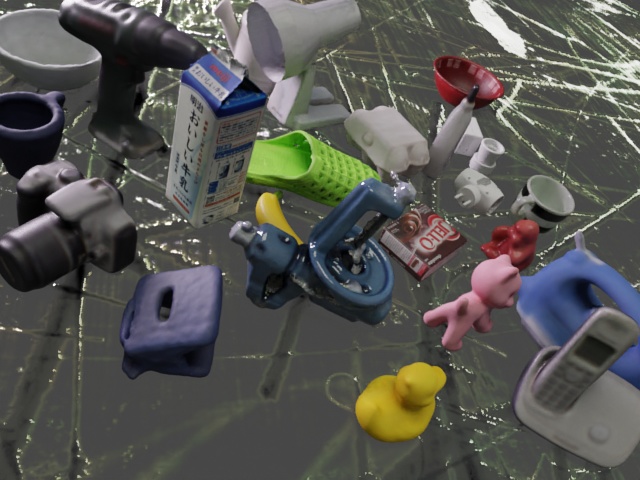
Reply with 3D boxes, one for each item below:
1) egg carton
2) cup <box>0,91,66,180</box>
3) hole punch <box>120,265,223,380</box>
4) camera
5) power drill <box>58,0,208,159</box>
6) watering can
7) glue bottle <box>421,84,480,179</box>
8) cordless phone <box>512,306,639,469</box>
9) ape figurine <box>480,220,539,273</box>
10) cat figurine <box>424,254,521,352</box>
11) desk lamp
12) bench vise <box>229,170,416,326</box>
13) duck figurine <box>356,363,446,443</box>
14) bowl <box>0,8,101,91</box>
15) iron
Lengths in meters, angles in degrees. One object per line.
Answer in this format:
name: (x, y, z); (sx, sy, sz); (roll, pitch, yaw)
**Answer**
egg carton: (0.111, -0.166, 0.974); (0.107, 0.069, 0.150); (-18, 56, -34)
cup: (-0.365, -0.131, 0.727); (0.091, 0.095, 0.118); (24, 43, 2)
hole punch: (-0.156, 0.083, 0.606); (0.101, 0.091, 0.108); (9, 45, -14)
camera: (-0.297, -0.017, 0.638); (0.143, 0.101, 0.137); (36, 45, 14)
power drill: (-0.254, -0.220, 0.776); (0.229, 0.208, 0.076); (33, 44, 11)
watering can: (-0.097, -0.363, 0.990); (0.173, 0.194, 0.100); (4, 46, -19)
glue bottle: (0.227, -0.187, 0.966); (0.037, 0.173, 0.078); (33, 44, 11)
cordless phone: (0.322, 0.165, 0.652); (0.147, 0.185, 0.094); (27, 44, 5)
ape figurine: (0.297, 0.004, 0.866); (0.076, 0.092, 0.078); (22, 43, 0)
cat figurine: (0.211, 0.072, 0.747); (0.128, 0.117, 0.067); (-22, 58, -36)
desk lamp: (-0.026, -0.294, 0.938); (0.204, 0.213, 0.117); (-17, 56, -34)
bench vise: (0.008, 0.011, 0.649); (0.208, 0.219, 0.121); (3, 46, -19)
duck figurine: (0.093, 0.169, 0.627); (0.105, 0.086, 0.077); (-13, 53, -31)
bowl: (-0.404, -0.276, 0.868); (0.168, 0.074, 0.167); (12, 44, -11)
iron: (0.384, 0.115, 0.757); (0.119, 0.141, 0.257); (-15, 55, -33)
